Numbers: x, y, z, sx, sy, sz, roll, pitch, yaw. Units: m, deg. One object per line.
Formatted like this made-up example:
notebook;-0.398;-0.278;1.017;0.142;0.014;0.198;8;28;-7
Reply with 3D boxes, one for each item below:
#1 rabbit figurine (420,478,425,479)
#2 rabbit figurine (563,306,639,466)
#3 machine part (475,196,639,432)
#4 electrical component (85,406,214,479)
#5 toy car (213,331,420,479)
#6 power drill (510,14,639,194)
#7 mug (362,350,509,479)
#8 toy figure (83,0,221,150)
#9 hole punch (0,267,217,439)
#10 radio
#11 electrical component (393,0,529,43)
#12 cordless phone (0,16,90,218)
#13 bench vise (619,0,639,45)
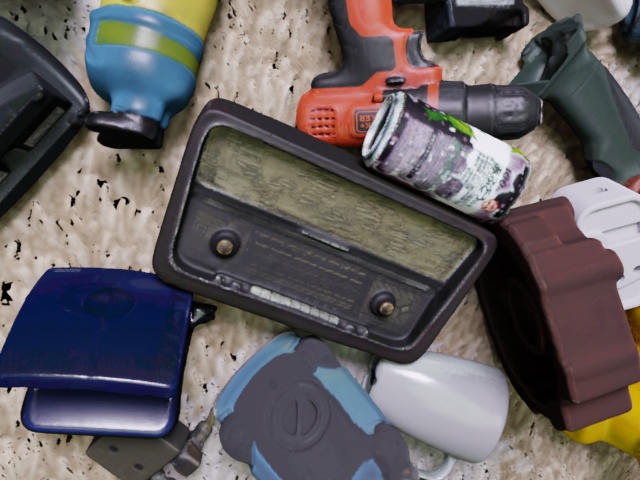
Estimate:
rabbit figurine;0.073;0.282;0.460;0.170;0.121;0.159;40;77;-31
rabbit figurine;0.302;0.100;0.464;0.162;0.122;0.173;-18;115;-29
machine part;0.172;0.054;0.415;0.056;0.179;0.179;-15;98;0
electrical component;-0.133;0.150;0.422;0.102;0.045;0.078;37;114;-10
toy car;0.004;0.155;0.417;0.109;0.162;0.102;-47;147;-10
power drill;0.238;-0.072;0.468;0.207;0.086;0.232;36;96;-9
mug;0.087;0.142;0.457;0.107;0.081;0.109;22;96;-2
toy figure;-0.116;-0.154;0.383;0.089;0.082;0.180;9;85;-32
hole punch;-0.145;0.067;0.369;0.142;0.092;0.116;5;57;-10
radio;-0.001;-0.001;0.406;0.229;0.073;0.131;22;109;-13
electrical component;0.110;-0.204;0.445;0.119;0.048;0.074;-10;96;-11
cordless phone;-0.270;-0.106;0.361;0.184;0.089;0.146;40;85;-2
bench vise;0.383;-0.244;0.446;0.224;0.129;0.240;8;96;25
